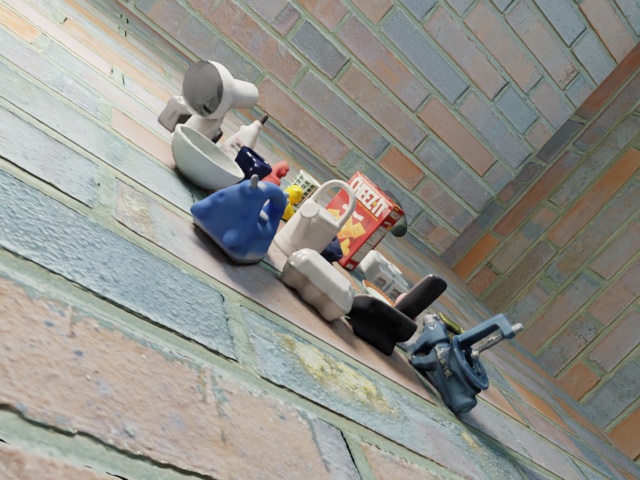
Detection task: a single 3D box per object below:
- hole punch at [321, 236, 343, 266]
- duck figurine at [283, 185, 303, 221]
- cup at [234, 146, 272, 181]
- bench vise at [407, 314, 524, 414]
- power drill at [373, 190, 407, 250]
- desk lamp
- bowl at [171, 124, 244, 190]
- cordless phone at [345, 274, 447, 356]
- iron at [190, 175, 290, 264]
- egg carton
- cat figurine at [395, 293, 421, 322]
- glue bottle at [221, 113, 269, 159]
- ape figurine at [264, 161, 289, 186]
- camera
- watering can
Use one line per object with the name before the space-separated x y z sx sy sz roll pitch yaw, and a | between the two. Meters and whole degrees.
hole punch | 0.012 0.005 1.361 0.101 0.091 0.109 45 11 22
duck figurine | -0.080 -0.102 1.479 0.078 0.086 0.104 39 11 -12
cup | -0.172 -0.156 1.348 0.092 0.095 0.117 37 11 -20
bench vise | 0.291 0.211 1.169 0.207 0.219 0.122 46 12 26
power drill | 0.196 -0.049 1.896 0.076 0.208 0.229 35 12 -30
desk lamp | -0.243 -0.286 1.300 0.117 0.213 0.204 45 11 19
bowl | -0.239 -0.153 1.158 0.168 0.074 0.167 40 11 -9
cordless phone | 0.151 0.120 1.132 0.148 0.185 0.094 35 12 -31
iron | -0.110 -0.046 1.002 0.118 0.141 0.259 43 11 12
egg carton | -0.001 0.081 1.068 0.150 0.069 0.107 41 11 0
cat figurine | 0.184 0.157 1.281 0.067 0.117 0.128 46 12 26
glue bottle | -0.191 -0.256 1.470 0.078 0.173 0.037 42 11 5
ape figurine | -0.124 -0.186 1.642 0.076 0.092 0.078 42 11 4
camera | -0.307 -0.296 1.419 0.137 0.100 0.143 40 11 -6
watering can | -0.001 -0.042 1.222 0.101 0.194 0.173 40 11 -5
